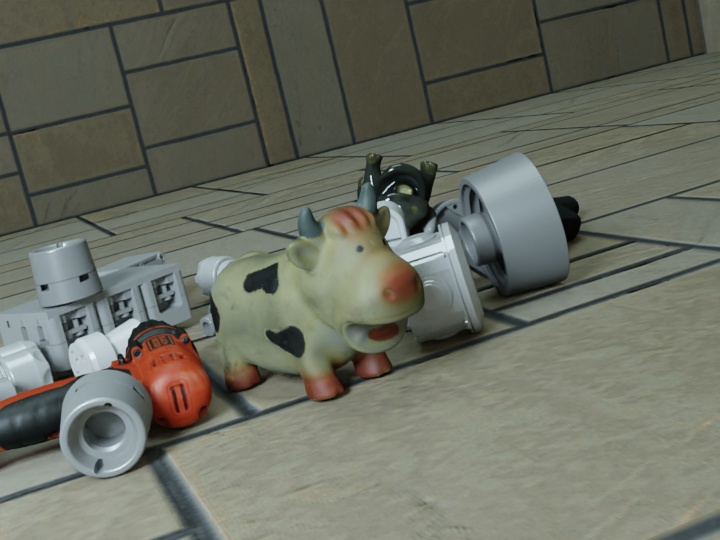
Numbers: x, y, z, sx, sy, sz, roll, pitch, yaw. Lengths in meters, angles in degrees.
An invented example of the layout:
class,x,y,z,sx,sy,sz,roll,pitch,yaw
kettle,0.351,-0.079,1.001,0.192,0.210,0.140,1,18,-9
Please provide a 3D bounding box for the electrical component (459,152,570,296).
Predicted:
class,x,y,z,sx,sy,sz,roll,pitch,yaw
electrical component,0.113,-0.032,0.845,0.060,0.108,0.108,-20,11,-6

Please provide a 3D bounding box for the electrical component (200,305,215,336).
class,x,y,z,sx,sy,sz,roll,pitch,yaw
electrical component,-0.111,0.036,0.931,0.048,0.048,0.062,-3,21,43

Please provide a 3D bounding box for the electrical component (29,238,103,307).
class,x,y,z,sx,sy,sz,roll,pitch,yaw
electrical component,-0.256,0.001,0.932,0.055,0.047,0.055,-13,10,2

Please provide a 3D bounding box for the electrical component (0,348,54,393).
class,x,y,z,sx,sy,sz,roll,pitch,yaw
electrical component,-0.279,0.090,0.855,0.062,0.043,0.043,-21,13,-32

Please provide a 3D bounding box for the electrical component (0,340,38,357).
class,x,y,z,sx,sy,sz,roll,pitch,yaw
electrical component,-0.297,0.086,0.899,0.062,0.043,0.043,-19,12,-28

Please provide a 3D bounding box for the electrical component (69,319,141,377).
class,x,y,z,sx,sy,sz,roll,pitch,yaw
electrical component,-0.199,0.068,0.864,0.055,0.045,0.045,-21,13,-36

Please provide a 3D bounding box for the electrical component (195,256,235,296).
class,x,y,z,sx,sy,sz,roll,pitch,yaw
electrical component,-0.139,0.007,1.125,0.062,0.043,0.043,-2,15,39

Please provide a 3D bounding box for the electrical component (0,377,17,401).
class,x,y,z,sx,sy,sz,roll,pitch,yaw
electrical component,-0.288,0.104,0.802,0.065,0.044,0.044,-15,9,-37

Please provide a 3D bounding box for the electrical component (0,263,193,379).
class,x,y,z,sx,sy,sz,roll,pitch,yaw
electrical component,-0.241,0.046,0.989,0.089,0.061,0.150,-4,14,42

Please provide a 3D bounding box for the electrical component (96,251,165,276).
class,x,y,z,sx,sy,sz,roll,pitch,yaw
electrical component,-0.241,0.021,1.124,0.061,0.061,0.096,-8,11,26

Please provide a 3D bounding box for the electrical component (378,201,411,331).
class,x,y,z,sx,sy,sz,roll,pitch,yaw
electrical component,0.015,-0.003,0.831,0.054,0.095,0.059,-13,10,4

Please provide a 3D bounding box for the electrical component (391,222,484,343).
class,x,y,z,sx,sy,sz,roll,pitch,yaw
electrical component,0.055,0.010,0.761,0.051,0.080,0.080,-18,10,6

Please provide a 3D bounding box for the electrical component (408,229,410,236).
class,x,y,z,sx,sy,sz,roll,pitch,yaw
electrical component,0.000,0.000,0.923,0.099,0.064,0.099,-13,10,2

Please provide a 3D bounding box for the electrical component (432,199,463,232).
class,x,y,z,sx,sy,sz,roll,pitch,yaw
electrical component,0.093,-0.044,1.074,0.055,0.055,0.047,-14,7,-6

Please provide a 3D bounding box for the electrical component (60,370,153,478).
class,x,y,z,sx,sy,sz,roll,pitch,yaw
electrical component,-0.154,0.093,0.649,0.055,0.055,0.047,-15,14,-7
